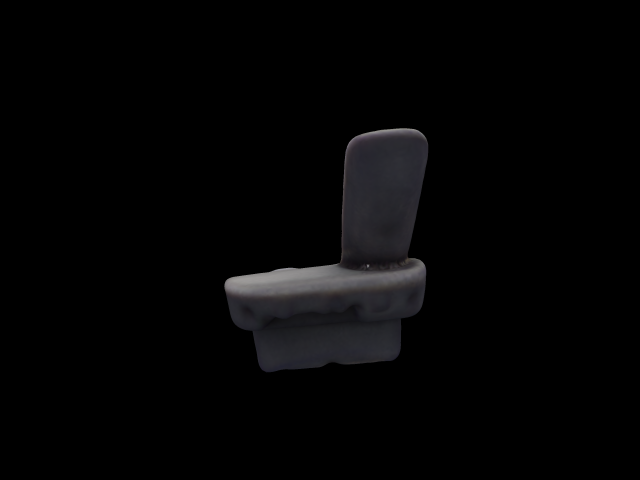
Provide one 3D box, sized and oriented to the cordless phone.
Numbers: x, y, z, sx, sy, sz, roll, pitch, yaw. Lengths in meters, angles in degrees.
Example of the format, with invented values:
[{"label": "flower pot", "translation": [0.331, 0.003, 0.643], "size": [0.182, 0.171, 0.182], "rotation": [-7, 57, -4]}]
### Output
[{"label": "cordless phone", "translation": [0.004, 0.001, 0.400], "size": [0.147, 0.185, 0.094], "rotation": [-8, 43, -8]}]
